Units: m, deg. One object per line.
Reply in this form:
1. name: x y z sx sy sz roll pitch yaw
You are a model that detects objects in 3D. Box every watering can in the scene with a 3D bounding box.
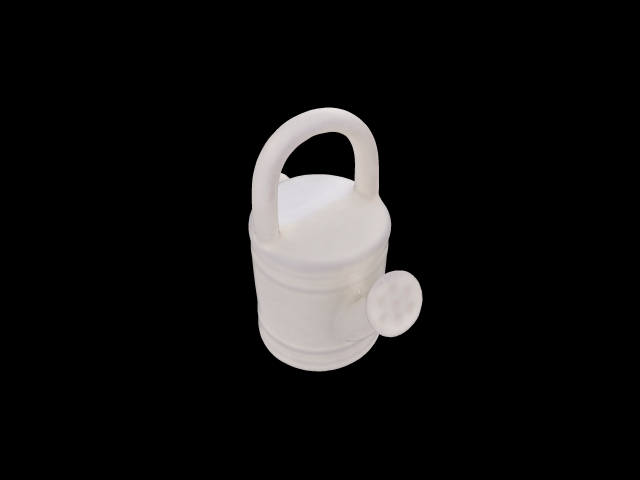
1. watering can: 0.006 0.001 0.401 0.172 0.194 0.101 27 50 26
